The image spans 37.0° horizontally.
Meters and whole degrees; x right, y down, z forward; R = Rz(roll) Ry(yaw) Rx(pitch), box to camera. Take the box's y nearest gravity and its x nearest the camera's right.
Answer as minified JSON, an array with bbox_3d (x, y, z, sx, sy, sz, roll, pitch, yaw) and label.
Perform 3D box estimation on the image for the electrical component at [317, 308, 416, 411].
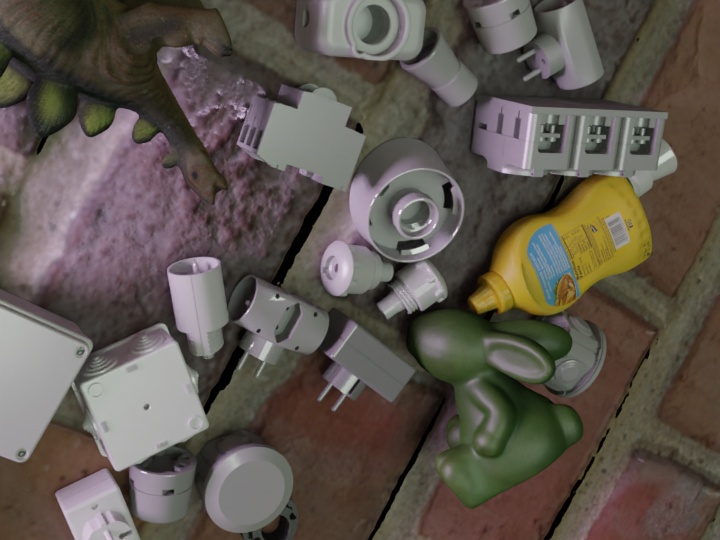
[{"bbox_3d":[-0.008,0.091,0.961,0.083,0.047,0.075,39,85,-31],"label":"electrical component"}]

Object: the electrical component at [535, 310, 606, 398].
[{"bbox_3d":[0.196,0.080,1.046,0.051,0.080,0.080,28,92,-26],"label":"electrical component"}]

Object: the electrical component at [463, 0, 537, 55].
[{"bbox_3d":[0.123,-0.219,0.929,0.055,0.055,0.047,-35,122,-14],"label":"electrical component"}]

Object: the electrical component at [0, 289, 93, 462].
[{"bbox_3d":[-0.278,0.074,0.809,0.109,0.056,0.108,30,90,-31],"label":"electrical component"}]

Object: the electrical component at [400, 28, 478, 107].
[{"bbox_3d":[0.071,-0.171,0.925,0.065,0.044,0.044,38,86,-36],"label":"electrical component"}]

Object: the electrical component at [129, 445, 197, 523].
[{"bbox_3d":[-0.167,0.179,0.902,0.055,0.055,0.047,-1,110,-27],"label":"electrical component"}]

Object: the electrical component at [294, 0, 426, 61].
[{"bbox_3d":[0.002,-0.199,0.869,0.095,0.059,0.053,-2,106,-27],"label":"electrical component"}]

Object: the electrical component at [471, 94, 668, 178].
[{"bbox_3d":[0.187,-0.120,0.973,0.150,0.089,0.061,-2,106,-27],"label":"electrical component"}]

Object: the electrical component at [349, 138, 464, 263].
[{"bbox_3d":[0.041,-0.059,0.945,0.099,0.064,0.099,-9,120,-16],"label":"electrical component"}]

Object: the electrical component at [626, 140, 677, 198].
[{"bbox_3d":[0.274,-0.099,1.051,0.055,0.045,0.045,-35,118,-14],"label":"electrical component"}]

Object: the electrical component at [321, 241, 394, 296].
[{"bbox_3d":[0.000,0.000,0.940,0.062,0.048,0.048,4,104,-36],"label":"electrical component"}]

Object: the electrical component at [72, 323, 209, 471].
[{"bbox_3d":[-0.179,0.104,0.872,0.100,0.048,0.099,-25,113,-19],"label":"electrical component"}]

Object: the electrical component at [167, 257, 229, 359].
[{"bbox_3d":[-0.130,0.034,0.882,0.043,0.043,0.081,-15,112,-23],"label":"electrical component"}]

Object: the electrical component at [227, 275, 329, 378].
[{"bbox_3d":[-0.078,0.054,0.915,0.077,0.043,0.079,28,92,-31],"label":"electrical component"}]

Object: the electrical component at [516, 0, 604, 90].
[{"bbox_3d":[0.174,-0.198,0.968,0.079,0.044,0.077,-32,118,-15],"label":"electrical component"}]

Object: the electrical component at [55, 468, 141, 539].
[{"bbox_3d":[-0.208,0.213,0.877,0.047,0.077,0.065,-24,115,-20],"label":"electrical component"}]

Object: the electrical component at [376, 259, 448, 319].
[{"bbox_3d":[0.044,0.020,0.969,0.062,0.048,0.048,-36,119,-6],"label":"electrical component"}]

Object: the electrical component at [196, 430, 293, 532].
[{"bbox_3d":[-0.103,0.183,0.938,0.080,0.051,0.080,-8,109,-25],"label":"electrical component"}]
